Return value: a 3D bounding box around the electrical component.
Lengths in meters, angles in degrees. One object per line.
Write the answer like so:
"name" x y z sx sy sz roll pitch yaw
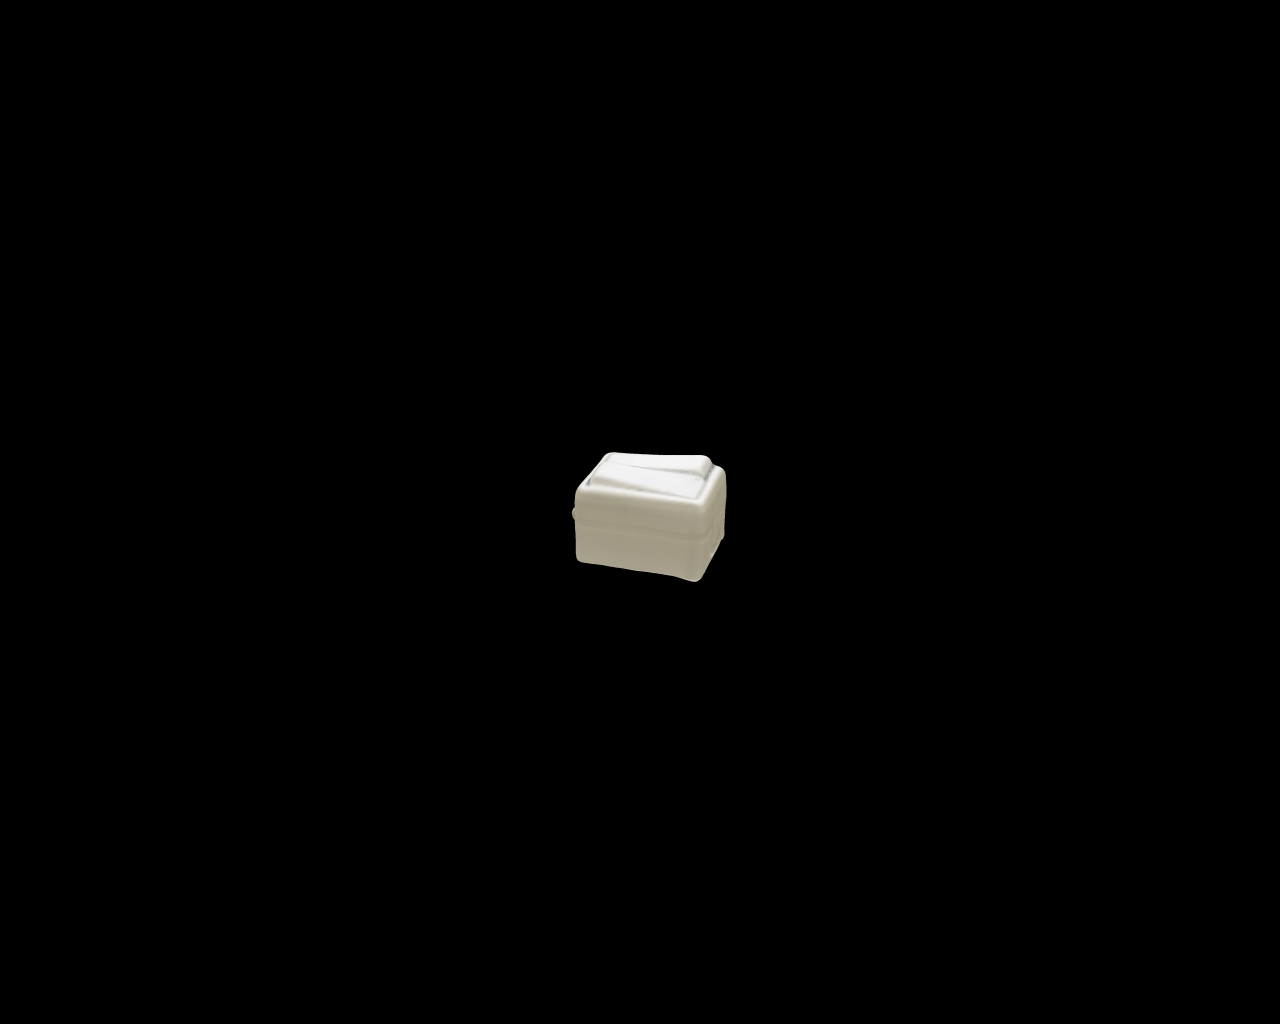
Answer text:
"electrical component" 0.001 -0.003 0.650 0.096 0.061 0.062 8 28 16
